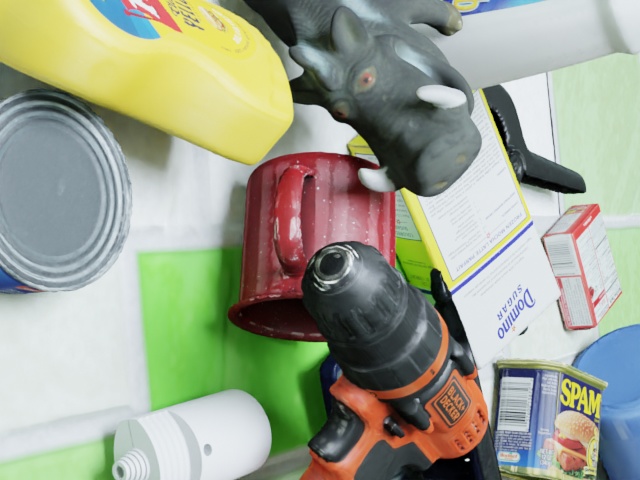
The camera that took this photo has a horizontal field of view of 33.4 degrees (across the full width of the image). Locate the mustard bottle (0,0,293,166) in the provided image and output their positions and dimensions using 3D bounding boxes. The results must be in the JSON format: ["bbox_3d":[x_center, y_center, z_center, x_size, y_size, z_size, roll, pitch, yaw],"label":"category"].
[{"bbox_3d":[-0.099,-0.095,0.459,0.191,0.058,0.096,19,32,-49],"label":"mustard bottle"}]

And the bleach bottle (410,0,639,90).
[{"bbox_3d":[0.118,-0.135,0.608,0.068,0.251,0.102,53,47,-34],"label":"bleach bottle"}]

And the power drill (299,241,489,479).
[{"bbox_3d":[-0.004,0.106,0.493,0.187,0.057,0.184,-49,141,-9],"label":"power drill"}]

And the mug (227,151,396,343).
[{"bbox_3d":[-0.004,0.001,0.559,0.117,0.093,0.081,50,39,-65],"label":"mug"}]

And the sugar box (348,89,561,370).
[{"bbox_3d":[0.093,-0.011,0.713,0.093,0.048,0.176,-37,118,-26],"label":"sugar box"}]

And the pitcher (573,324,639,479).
[{"bbox_3d":[0.308,0.184,0.932,0.144,0.149,0.242,-49,121,-25],"label":"pitcher"}]

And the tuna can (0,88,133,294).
[{"bbox_3d":[-0.123,-0.019,0.456,0.086,0.034,0.086,11,76,-52],"label":"tuna can"}]

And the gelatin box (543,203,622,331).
[{"bbox_3d":[0.224,0.023,0.911,0.073,0.030,0.089,-36,113,-50],"label":"gelatin box"}]

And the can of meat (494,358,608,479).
[{"bbox_3d":[0.172,0.140,0.803,0.101,0.058,0.084,26,68,-48],"label":"can of meat"}]

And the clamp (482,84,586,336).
[{"bbox_3d":[0.130,-0.041,0.790,0.209,0.036,0.164,47,54,-37],"label":"clamp"}]
